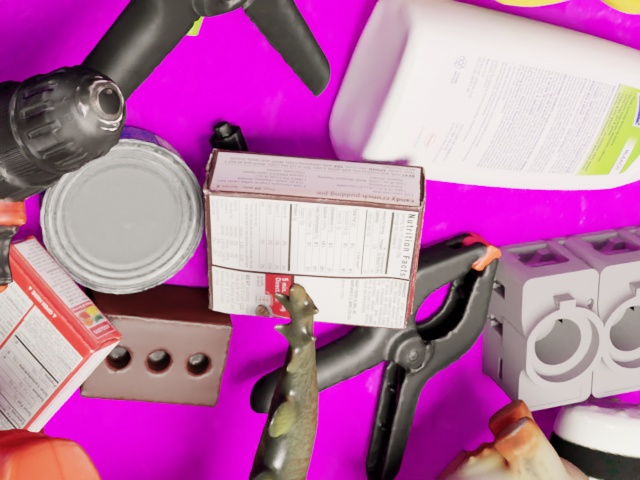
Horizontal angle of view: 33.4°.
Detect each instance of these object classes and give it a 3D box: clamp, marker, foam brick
[{"bbox_3d":[-0.056,-0.113,0.472,0.164,0.036,0.210,-24,154,-21],"label":"clamp"},{"bbox_3d":[-0.033,-0.013,0.601,0.020,0.020,0.121,-26,117,-6],"label":"marker"},{"bbox_3d":[0.038,0.063,0.642,0.120,0.039,0.171,27,96,-36],"label":"clamp"},{"bbox_3d":[-0.093,0.056,0.592,0.078,0.051,0.053,7,109,-20],"label":"foam brick"}]

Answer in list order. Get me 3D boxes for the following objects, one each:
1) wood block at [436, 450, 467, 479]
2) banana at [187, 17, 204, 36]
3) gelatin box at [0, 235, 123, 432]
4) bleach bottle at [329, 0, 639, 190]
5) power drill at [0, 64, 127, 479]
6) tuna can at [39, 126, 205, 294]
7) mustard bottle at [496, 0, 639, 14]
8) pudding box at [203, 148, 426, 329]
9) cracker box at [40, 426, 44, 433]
[{"bbox_3d":[0.072,0.255,0.702,0.090,0.091,0.206,37,97,-25],"label":"wood block"},{"bbox_3d":[0.016,-0.160,0.550,0.197,0.037,0.069,-14,132,-10],"label":"banana"},{"bbox_3d":[-0.155,0.054,0.552,0.073,0.030,0.089,47,116,8],"label":"gelatin box"},{"bbox_3d":[0.138,-0.067,0.609,0.250,0.068,0.103,9,122,-25],"label":"bleach bottle"},{"bbox_3d":[-0.142,0.027,0.473,0.057,0.185,0.187,1,80,-48],"label":"power drill"},{"bbox_3d":[-0.106,-0.017,0.568,0.086,0.034,0.086,-6,113,-15],"label":"tuna can"},{"bbox_3d":[0.171,-0.168,0.565,0.191,0.058,0.096,-4,130,-34],"label":"mustard bottle"},{"bbox_3d":[-0.004,0.001,0.564,0.113,0.039,0.090,4,132,1],"label":"pudding box"},{"bbox_3d":[-0.242,0.147,0.519,0.213,0.164,0.072,4,112,-19],"label":"cracker box"}]
